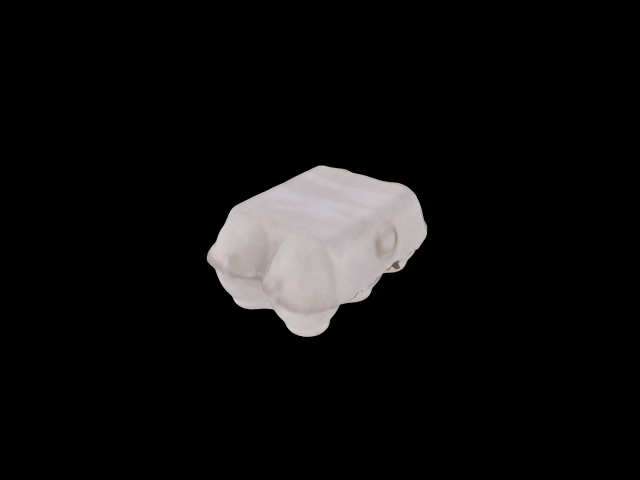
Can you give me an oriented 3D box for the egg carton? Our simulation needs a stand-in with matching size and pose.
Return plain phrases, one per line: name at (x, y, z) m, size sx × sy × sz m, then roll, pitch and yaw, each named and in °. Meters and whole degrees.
egg carton at (0.004, 0.001, 0.400) m, size 0.107 × 0.069 × 0.151 m, roll 20°, pitch 34°, yaw 31°
